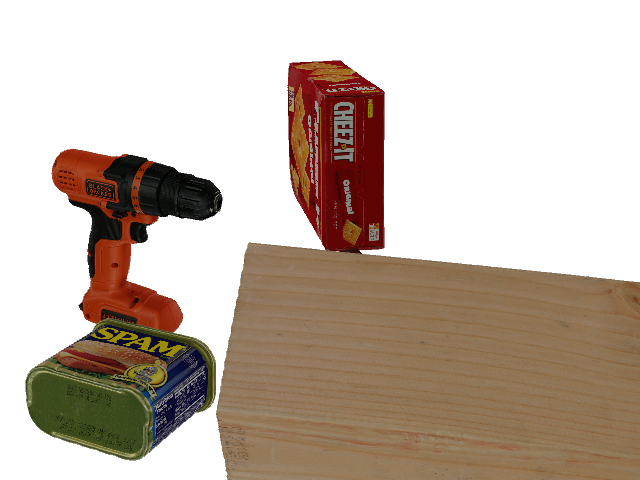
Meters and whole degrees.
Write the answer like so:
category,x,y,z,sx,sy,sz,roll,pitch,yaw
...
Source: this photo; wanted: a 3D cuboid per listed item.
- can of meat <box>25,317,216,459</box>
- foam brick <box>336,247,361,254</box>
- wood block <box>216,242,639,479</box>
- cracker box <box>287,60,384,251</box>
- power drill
category,x,y,z,sx,sy,sz,roll,pitch,yaw
can of meat,-0.135,0.099,0.722,0.102,0.057,0.083,11,21,21
foam brick,0.022,0.050,0.880,0.052,0.051,0.078,-12,37,-23
wood block,0.062,0.070,0.506,0.206,0.090,0.090,6,-33,3
cracker box,0.014,-0.098,1.154,0.072,0.164,0.214,-4,19,-9
power drill,-0.181,0.005,1.077,0.185,0.188,0.057,14,29,22
